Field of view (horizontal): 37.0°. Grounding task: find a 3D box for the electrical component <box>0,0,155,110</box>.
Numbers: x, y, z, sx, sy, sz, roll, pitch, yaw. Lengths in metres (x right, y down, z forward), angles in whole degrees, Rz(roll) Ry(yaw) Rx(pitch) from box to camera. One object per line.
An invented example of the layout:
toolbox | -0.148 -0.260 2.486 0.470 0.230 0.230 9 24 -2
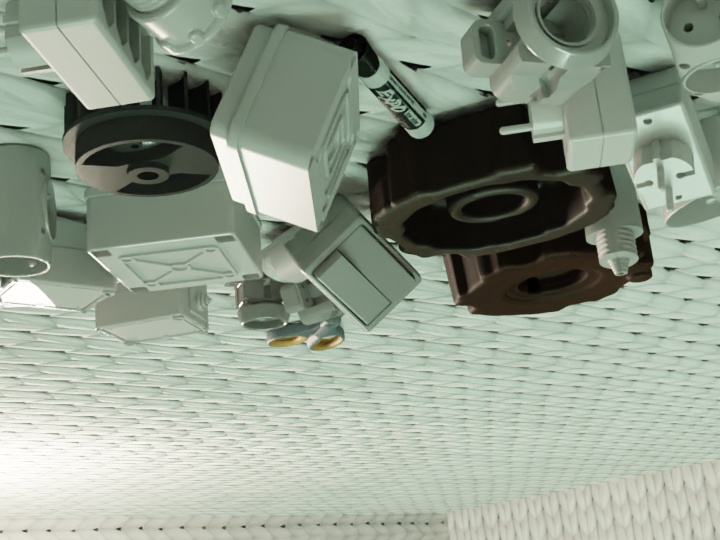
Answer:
electrical component | -0.151 -0.117 0.533 0.076 0.047 0.083 -7 162 6

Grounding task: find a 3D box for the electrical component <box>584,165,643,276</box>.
electrical component | 0.194 -0.035 0.825 0.043 0.081 0.043 -5 162 -2

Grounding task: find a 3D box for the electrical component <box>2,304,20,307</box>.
electrical component | -0.272 0.013 0.908 0.065 0.044 0.044 -3 162 8

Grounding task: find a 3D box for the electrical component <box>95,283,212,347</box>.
electrical component | -0.174 0.024 0.934 0.096 0.061 0.061 -10 161 13

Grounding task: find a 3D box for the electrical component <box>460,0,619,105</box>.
electrical component | 0.101 -0.124 0.569 0.078 0.058 0.057 1 164 -16

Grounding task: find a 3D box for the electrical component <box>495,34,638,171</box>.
electrical component | 0.120 -0.097 0.642 0.077 0.065 0.047 -8 162 7

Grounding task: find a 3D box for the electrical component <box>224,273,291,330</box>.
electrical component | -0.087 0.022 0.961 0.066 0.055 0.048 2 161 -20

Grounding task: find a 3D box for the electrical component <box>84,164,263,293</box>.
electrical component | -0.134 -0.028 0.796 0.109 0.056 0.108 -7 162 4

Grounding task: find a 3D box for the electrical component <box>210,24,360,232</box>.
electrical component | -0.040 -0.079 0.618 0.057 0.078 0.113 19 163 7

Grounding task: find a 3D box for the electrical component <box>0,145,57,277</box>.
electrical component | -0.227 -0.033 0.722 0.044 0.077 0.079 -3 162 -8

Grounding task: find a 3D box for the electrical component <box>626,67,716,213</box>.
electrical component | 0.193 -0.070 0.684 0.047 0.075 0.083 -14 133 25

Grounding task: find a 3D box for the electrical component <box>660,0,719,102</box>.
electrical component | 0.214 -0.132 0.596 0.079 0.044 0.077 -14 160 24

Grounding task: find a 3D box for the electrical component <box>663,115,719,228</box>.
electrical component | 0.262 -0.070 0.766 0.099 0.064 0.099 -5 162 -2

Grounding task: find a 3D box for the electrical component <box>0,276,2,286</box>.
electrical component | -0.311 -0.020 0.763 0.108 0.060 0.108 -5 162 -2

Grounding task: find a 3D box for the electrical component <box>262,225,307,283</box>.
electrical component | -0.051 -0.013 0.884 0.043 0.043 0.081 8 158 -34

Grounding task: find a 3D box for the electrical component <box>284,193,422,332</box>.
electrical component | 0.000 0.000 0.821 0.062 0.061 0.096 -44 120 2

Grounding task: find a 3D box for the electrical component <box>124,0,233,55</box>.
electrical component | -0.094 -0.135 0.505 0.048 0.048 0.062 -15 153 27

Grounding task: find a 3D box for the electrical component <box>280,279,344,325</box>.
electrical component | -0.024 0.013 0.945 0.057 0.058 0.078 -21 176 33

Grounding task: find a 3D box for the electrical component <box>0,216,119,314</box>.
electrical component | -0.231 -0.006 0.827 0.096 0.061 0.062 8 157 -36
